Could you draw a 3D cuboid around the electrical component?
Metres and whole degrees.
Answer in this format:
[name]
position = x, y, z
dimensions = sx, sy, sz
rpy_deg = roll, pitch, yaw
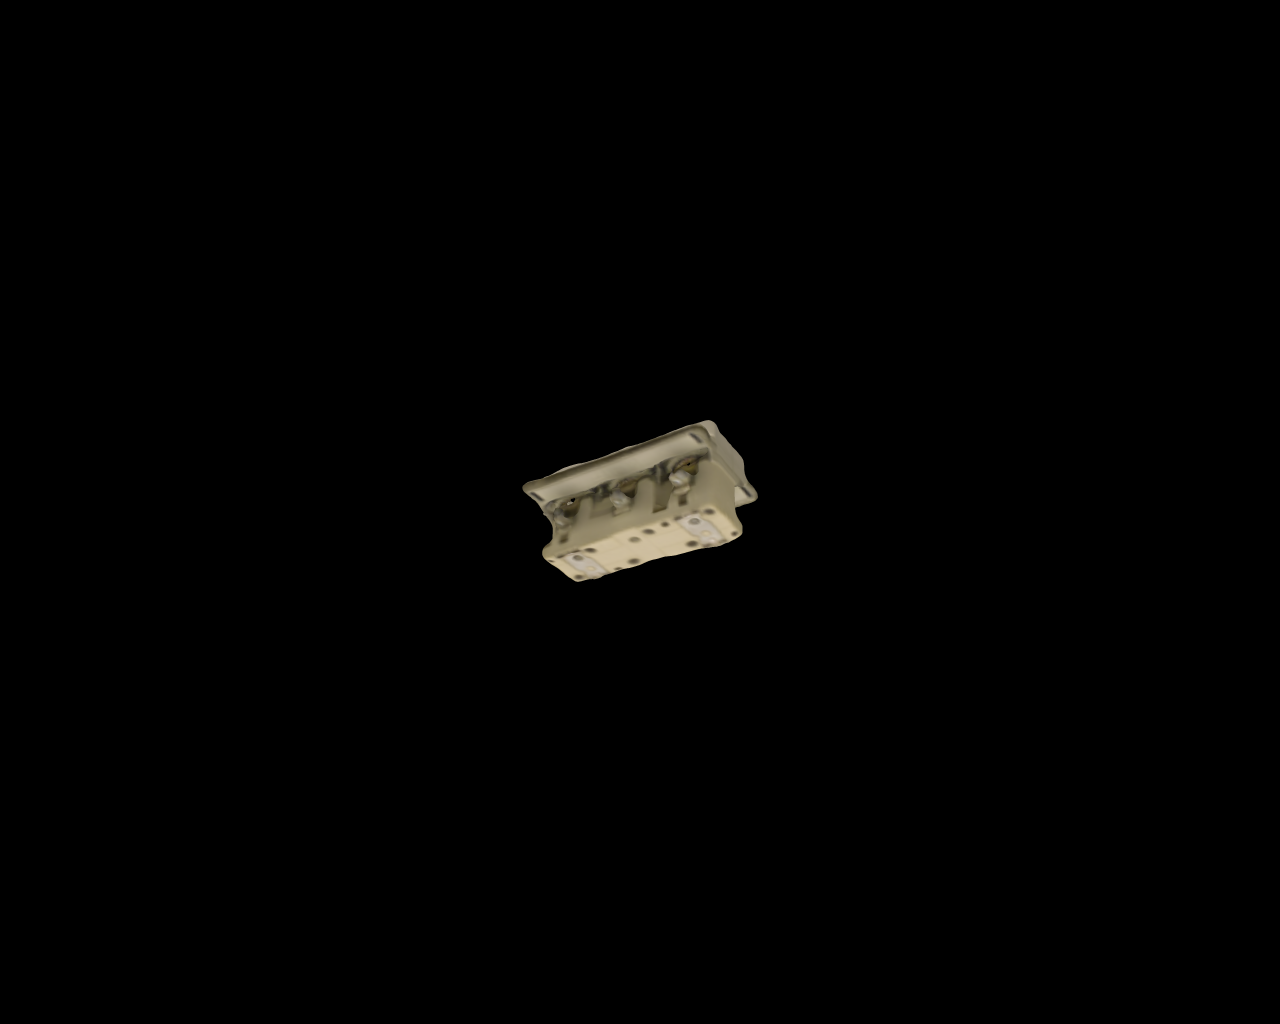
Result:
[electrical component]
position = 0.001, -0.003, 0.650
dimensions = 0.121, 0.063, 0.078
rpy_deg = -17, -36, 24
